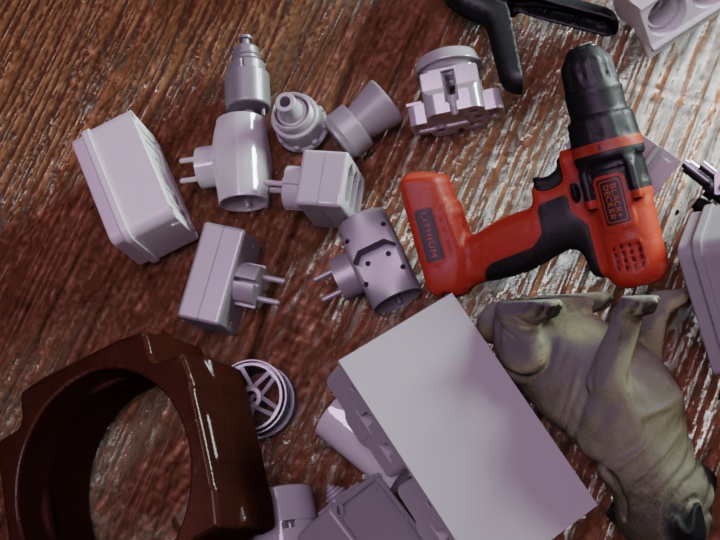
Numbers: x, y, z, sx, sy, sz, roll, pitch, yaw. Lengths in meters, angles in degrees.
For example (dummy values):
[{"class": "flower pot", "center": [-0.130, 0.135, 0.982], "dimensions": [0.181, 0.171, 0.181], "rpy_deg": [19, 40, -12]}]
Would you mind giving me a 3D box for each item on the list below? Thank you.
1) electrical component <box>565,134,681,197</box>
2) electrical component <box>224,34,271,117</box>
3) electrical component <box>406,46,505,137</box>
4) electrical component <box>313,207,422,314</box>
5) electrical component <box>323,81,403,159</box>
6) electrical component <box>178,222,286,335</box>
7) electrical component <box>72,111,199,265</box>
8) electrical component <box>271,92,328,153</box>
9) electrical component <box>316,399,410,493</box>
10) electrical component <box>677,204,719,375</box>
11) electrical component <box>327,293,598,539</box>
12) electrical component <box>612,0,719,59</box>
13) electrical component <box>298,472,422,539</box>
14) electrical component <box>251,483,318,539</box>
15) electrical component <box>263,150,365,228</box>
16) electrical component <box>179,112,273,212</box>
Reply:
[{"class": "electrical component", "center": [0.210, -0.091, 0.849], "dimensions": [0.081, 0.064, 0.042], "rpy_deg": [40, 108, 19]}, {"class": "electrical component", "center": [-0.100, -0.171, 0.955], "dimensions": [0.040, 0.040, 0.078], "rpy_deg": [-7, 74, 11]}, {"class": "electrical component", "center": [0.077, -0.150, 0.901], "dimensions": [0.078, 0.058, 0.057], "rpy_deg": [-11, 76, 10]}, {"class": "electrical component", "center": [0.000, 0.000, 0.884], "dimensions": [0.079, 0.043, 0.077], "rpy_deg": [-26, 71, 5]}, {"class": "electrical component", "center": [0.002, -0.127, 0.918], "dimensions": [0.055, 0.045, 0.045], "rpy_deg": [-39, 71, 0]}, {"class": "electrical component", "center": [-0.100, 0.011, 0.901], "dimensions": [0.076, 0.047, 0.083], "rpy_deg": [11, 78, 16]}, {"class": "electrical component", "center": [-0.194, -0.069, 0.929], "dimensions": [0.057, 0.078, 0.113], "rpy_deg": [-26, 71, 2]}, {"class": "electrical component", "center": [-0.056, -0.132, 0.923], "dimensions": [0.048, 0.062, 0.048], "rpy_deg": [-3, 74, 12]}, {"class": "electrical component", "center": [0.019, 0.121, 0.846], "dimensions": [0.077, 0.044, 0.079], "rpy_deg": [37, 86, 19]}, {"class": "electrical component", "center": [0.275, 0.013, 0.774], "dimensions": [0.057, 0.078, 0.113], "rpy_deg": [-11, 111, 31]}, {"class": "electrical component", "center": [0.070, 0.127, 0.795], "dimensions": [0.105, 0.060, 0.186], "rpy_deg": [-29, 79, -23]}, {"class": "electrical component", "center": [0.269, -0.241, 0.874], "dimensions": [0.121, 0.078, 0.063], "rpy_deg": [-33, 42, 3]}, {"class": "electrical component", "center": [0.001, 0.204, 0.806], "dimensions": [0.096, 0.062, 0.061], "rpy_deg": [51, 130, 11]}, {"class": "electrical component", "center": [-0.059, 0.195, 0.839], "dimensions": [0.055, 0.055, 0.047], "rpy_deg": [-13, 69, 9]}, {"class": "electrical component", "center": [-0.042, -0.068, 0.900], "dimensions": [0.077, 0.065, 0.047], "rpy_deg": [5, 76, 14]}, {"class": "electrical component", "center": [-0.119, -0.091, 0.935], "dimensions": [0.079, 0.044, 0.077], "rpy_deg": [-7, 73, 11]}]
